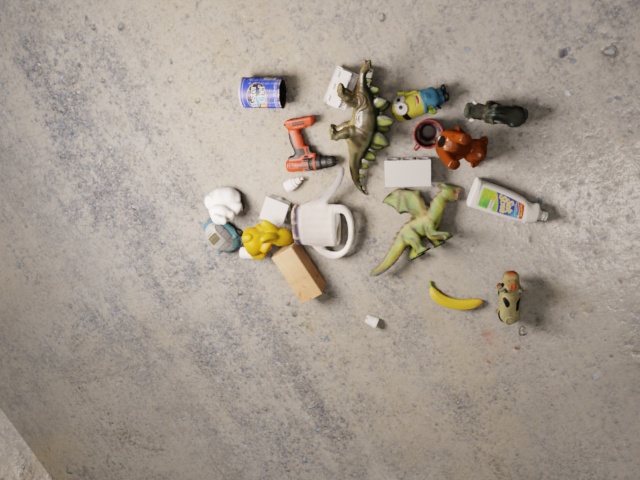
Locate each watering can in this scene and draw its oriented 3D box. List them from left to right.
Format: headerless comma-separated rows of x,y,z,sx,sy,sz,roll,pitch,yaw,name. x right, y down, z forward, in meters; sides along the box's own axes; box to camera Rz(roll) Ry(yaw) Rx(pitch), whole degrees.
0.005,-0.090,1.785,0.224,0.106,0.341,1,115,13,watering can

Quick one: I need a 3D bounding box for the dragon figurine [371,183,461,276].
0.303,-0.059,1.758,0.407,0.122,0.244,-28,82,17,dragon figurine

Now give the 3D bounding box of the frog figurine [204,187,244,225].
-0.349,-0.122,1.830,0.137,0.161,0.121,21,110,5,frog figurine
